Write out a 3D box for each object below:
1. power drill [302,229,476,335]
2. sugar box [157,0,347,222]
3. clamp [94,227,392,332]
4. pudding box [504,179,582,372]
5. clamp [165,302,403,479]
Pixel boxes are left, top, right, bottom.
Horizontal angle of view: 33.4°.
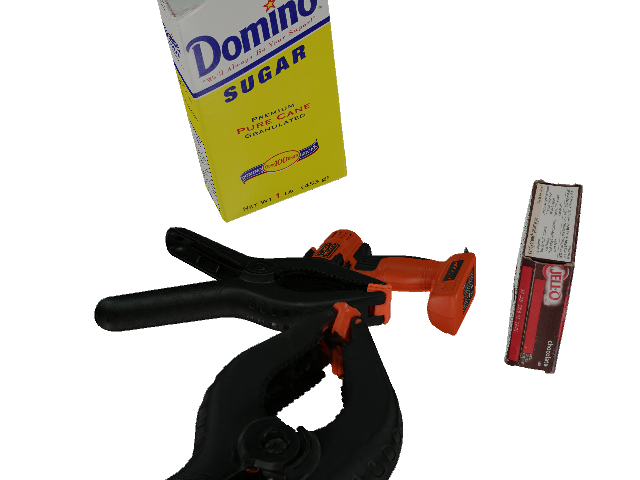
[{"bbox_3d":[0.061,0.050,1.128,0.188,0.057,0.184,9,31,20],"label":"power drill"},{"bbox_3d":[-0.038,-0.096,0.656,0.093,0.048,0.176,-23,-36,-11],"label":"sugar box"},{"bbox_3d":[-0.050,0.032,0.819,0.210,0.036,0.164,4,23,4],"label":"clamp"},{"bbox_3d":[0.156,0.022,0.741,0.039,0.090,0.113,9,33,9],"label":"pudding box"},{"bbox_3d":[-0.009,0.092,0.386,0.120,0.039,0.171,25,49,17],"label":"clamp"}]
